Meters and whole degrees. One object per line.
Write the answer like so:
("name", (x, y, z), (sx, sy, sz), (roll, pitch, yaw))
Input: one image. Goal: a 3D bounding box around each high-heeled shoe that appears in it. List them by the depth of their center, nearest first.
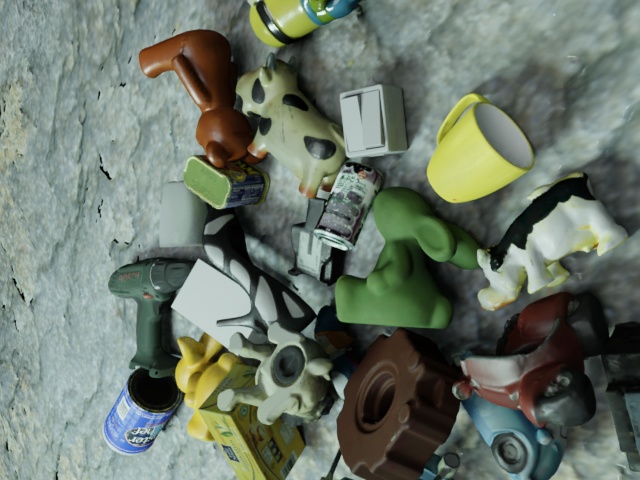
("high-heeled shoe", (-0.087, 0.025, 0.778), (0.145, 0.086, 0.249), (-11, 64, 7))

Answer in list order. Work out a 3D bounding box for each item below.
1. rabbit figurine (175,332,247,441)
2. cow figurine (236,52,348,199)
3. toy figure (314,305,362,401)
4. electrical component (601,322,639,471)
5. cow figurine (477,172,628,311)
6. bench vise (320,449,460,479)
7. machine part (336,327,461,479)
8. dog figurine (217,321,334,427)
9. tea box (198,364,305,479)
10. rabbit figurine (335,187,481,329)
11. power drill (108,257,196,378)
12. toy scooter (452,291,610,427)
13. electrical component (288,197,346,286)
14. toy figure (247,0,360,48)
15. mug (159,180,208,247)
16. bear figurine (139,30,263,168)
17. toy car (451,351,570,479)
("rabbit figurine", (-0.189, 0.227, 0.880), (0.173, 0.122, 0.162), (5, 109, 53))
("cow figurine", (-0.039, -0.162, 0.719), (0.195, 0.085, 0.127), (42, 118, 18))
("toy figure", (0.033, 0.163, 0.744), (0.064, 0.058, 0.154), (-35, 77, 24))
("electrical component", (0.310, 0.146, 0.500), (0.058, 0.134, 0.114), (-17, 91, 35))
("cow figurine", (0.227, 0.006, 0.573), (0.167, 0.068, 0.098), (-38, 71, 30))
("bench vise", (0.106, 0.323, 0.671), (0.224, 0.129, 0.240), (28, 132, 20))
("machine part", (0.083, 0.189, 0.621), (0.056, 0.179, 0.179), (27, 121, -17))
("dog figurine", (-0.015, 0.194, 0.719), (0.173, 0.190, 0.121), (0, 66, 41))
("tea box", (-0.097, 0.280, 0.798), (0.068, 0.098, 0.169), (-3, 119, 35))
("rabbit figurine", (0.100, 0.017, 0.637), (0.159, 0.121, 0.170), (-3, 81, 43))
("power drill", (-0.287, 0.132, 0.950), (0.232, 0.086, 0.207), (2, 103, 36))
("toy scooter", (0.208, 0.119, 0.540), (0.135, 0.184, 0.075), (-20, 104, 39))
("electrical component", (-0.002, -0.002, 0.744), (0.075, 0.048, 0.119), (12, 105, 32))
("toy figure", (-0.015, -0.303, 0.679), (0.180, 0.082, 0.089), (-2, 95, 33))
("mug", (-0.209, -0.043, 0.866), (0.110, 0.081, 0.107), (-5, 90, 17))
("bear figurine", (-0.165, -0.196, 0.785), (0.132, 0.120, 0.195), (-6, 100, 39))
("toy car", (0.221, 0.184, 0.599), (0.103, 0.109, 0.162), (-35, 61, 10))
